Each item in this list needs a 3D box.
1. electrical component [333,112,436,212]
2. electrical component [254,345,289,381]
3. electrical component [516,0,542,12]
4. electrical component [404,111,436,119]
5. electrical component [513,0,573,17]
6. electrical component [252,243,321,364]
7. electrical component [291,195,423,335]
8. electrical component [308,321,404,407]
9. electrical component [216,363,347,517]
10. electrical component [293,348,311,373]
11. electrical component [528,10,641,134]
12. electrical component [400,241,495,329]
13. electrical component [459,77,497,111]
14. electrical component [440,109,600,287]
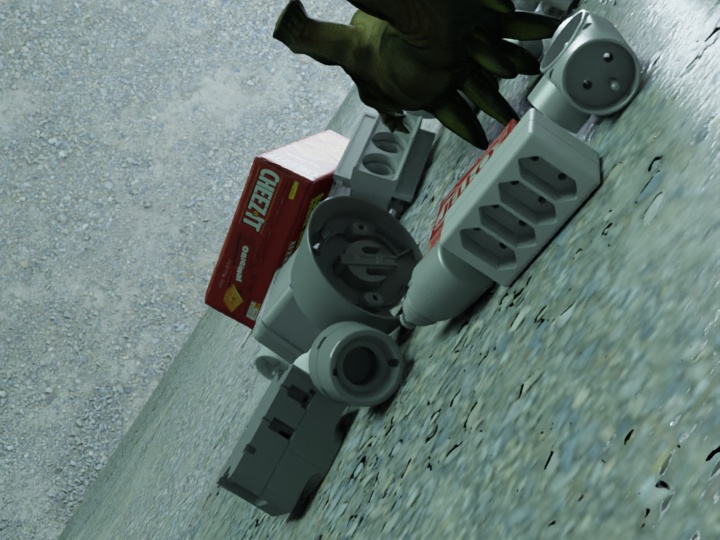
[{"bbox_3d":[0.024,-0.104,1.076,0.121,0.079,0.063,-68,-6,-50],"label":"electrical component"},{"bbox_3d":[-0.069,0.068,1.065,0.043,0.043,0.081,-46,14,50],"label":"electrical component"},{"bbox_3d":[0.156,-0.260,1.008,0.065,0.044,0.044,-48,12,26],"label":"electrical component"},{"bbox_3d":[0.070,-0.197,1.125,0.080,0.080,0.051,-57,4,2],"label":"electrical component"},{"bbox_3d":[0.156,-0.257,0.920,0.078,0.063,0.121,-55,9,15],"label":"electrical component"},{"bbox_3d":[-0.040,0.033,0.923,0.057,0.078,0.113,-50,11,23],"label":"electrical component"},{"bbox_3d":[0.000,0.000,0.760,0.064,0.099,0.099,-56,7,52],"label":"electrical component"},{"bbox_3d":[-0.002,0.062,0.698,0.055,0.055,0.047,-59,12,-8],"label":"electrical component"},{"bbox_3d":[-0.050,0.120,0.743,0.089,0.056,0.050,-61,10,-24],"label":"electrical component"},{"bbox_3d":[-0.022,0.073,0.790,0.055,0.045,0.045,-43,17,56],"label":"electrical component"},{"bbox_3d":[0.125,-0.107,0.631,0.079,0.044,0.077,-54,10,22],"label":"electrical component"},{"bbox_3d":[0.048,0.011,0.645,0.078,0.040,0.040,-49,12,45],"label":"electrical component"},{"bbox_3d":[0.106,-0.179,0.997,0.065,0.044,0.044,-50,10,12],"label":"electrical component"},{"bbox_3d":[0.090,-0.048,0.604,0.083,0.047,0.075,-52,10,30],"label":"electrical component"}]
